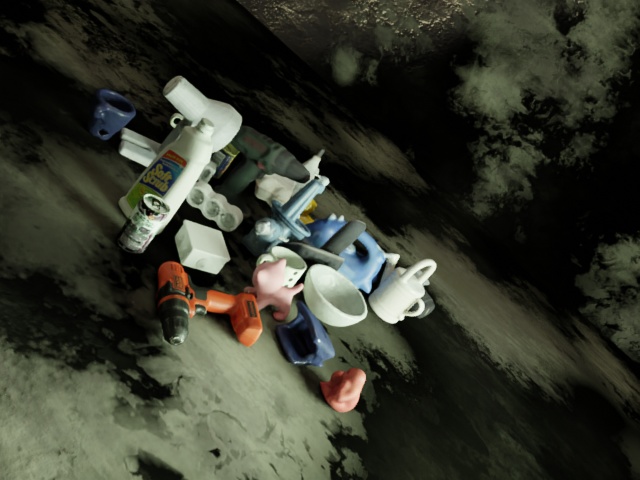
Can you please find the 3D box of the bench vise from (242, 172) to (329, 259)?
[{"bbox_3d":[-0.064,-0.050,1.310,0.121,0.219,0.207,38,23,-6],"label":"bench vise"}]

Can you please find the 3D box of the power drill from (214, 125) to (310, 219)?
[{"bbox_3d":[-0.155,-0.155,1.372,0.229,0.208,0.076,45,23,11],"label":"power drill"}]

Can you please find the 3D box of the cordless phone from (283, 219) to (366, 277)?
[{"bbox_3d":[0.013,0.005,1.374,0.148,0.185,0.094,17,32,-43],"label":"cordless phone"}]

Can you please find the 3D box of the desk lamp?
[{"bbox_3d":[-0.312,-0.253,1.297,0.204,0.213,0.117,24,28,-34],"label":"desk lamp"}]

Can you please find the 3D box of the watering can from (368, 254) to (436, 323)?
[{"bbox_3d":[0.218,0.112,1.488,0.172,0.194,0.101,47,24,14],"label":"watering can"}]

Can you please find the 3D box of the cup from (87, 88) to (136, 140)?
[{"bbox_3d":[-0.463,-0.261,1.231,0.092,0.095,0.118,38,23,-6],"label":"cup"}]

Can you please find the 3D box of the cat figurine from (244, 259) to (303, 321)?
[{"bbox_3d":[-0.092,0.090,1.147,0.128,0.117,0.067,24,28,-34],"label":"cat figurine"}]

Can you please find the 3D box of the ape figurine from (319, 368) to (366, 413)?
[{"bbox_3d":[0.049,0.273,1.070,0.076,0.092,0.078,42,23,4],"label":"ape figurine"}]

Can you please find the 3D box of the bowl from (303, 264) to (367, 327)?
[{"bbox_3d":[0.021,0.138,1.291,0.168,0.074,0.167,33,24,-17],"label":"bowl"}]

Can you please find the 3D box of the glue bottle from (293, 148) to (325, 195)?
[{"bbox_3d":[-0.040,-0.200,1.674,0.078,0.173,0.037,33,24,-17],"label":"glue bottle"}]

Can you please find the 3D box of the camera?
[{"bbox_3d":[0.258,0.145,1.611,0.144,0.100,0.136,8,39,-52],"label":"camera"}]

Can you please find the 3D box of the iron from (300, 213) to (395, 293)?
[{"bbox_3d":[0.065,0.012,1.498,0.258,0.141,0.119,41,23,1],"label":"iron"}]

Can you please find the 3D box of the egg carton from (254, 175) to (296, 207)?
[{"bbox_3d":[-0.125,-0.151,1.587,0.107,0.069,0.150,35,24,-12],"label":"egg carton"}]

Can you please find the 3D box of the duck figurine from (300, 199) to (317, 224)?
[{"bbox_3d":[-0.043,-0.077,1.563,0.105,0.086,0.077,38,23,-7],"label":"duck figurine"}]

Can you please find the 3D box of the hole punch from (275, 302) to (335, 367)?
[{"bbox_3d":[-0.018,0.184,1.127,0.101,0.091,0.108,17,33,-44],"label":"hole punch"}]
